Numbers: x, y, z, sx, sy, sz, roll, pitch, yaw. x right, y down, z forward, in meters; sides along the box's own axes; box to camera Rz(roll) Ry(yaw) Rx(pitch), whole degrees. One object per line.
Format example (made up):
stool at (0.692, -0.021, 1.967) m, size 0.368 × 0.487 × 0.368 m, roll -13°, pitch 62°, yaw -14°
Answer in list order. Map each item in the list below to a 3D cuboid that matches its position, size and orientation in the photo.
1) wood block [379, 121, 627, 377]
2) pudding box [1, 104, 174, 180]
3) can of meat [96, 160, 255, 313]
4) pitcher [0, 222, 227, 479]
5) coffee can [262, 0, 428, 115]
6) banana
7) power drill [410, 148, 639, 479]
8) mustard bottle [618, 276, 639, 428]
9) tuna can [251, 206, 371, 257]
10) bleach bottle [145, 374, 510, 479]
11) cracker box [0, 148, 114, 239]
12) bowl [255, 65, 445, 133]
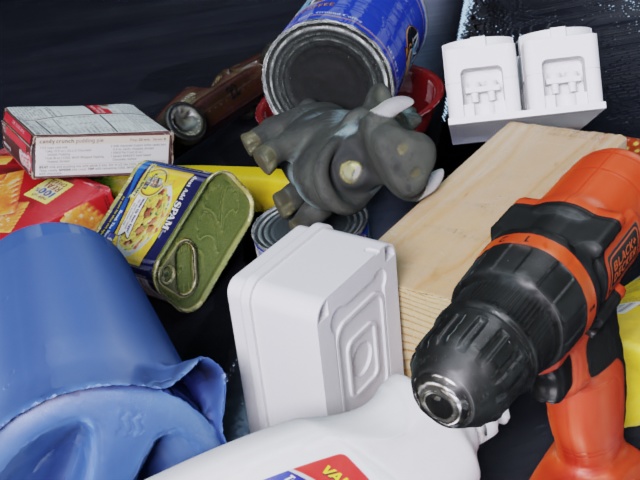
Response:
wood block at (0.110, 0.014, 0.663) m, size 0.090 × 0.091 × 0.205 m, roll 12°, pitch 38°, yaw 36°
pudding box at (-0.182, -0.077, 0.834) m, size 0.113 × 0.039 × 0.090 m, roll -6°, pitch 24°, yaw -28°
can of meat at (-0.110, -0.006, 0.774) m, size 0.084 × 0.057 × 0.102 m, roll 14°, pitch 67°, yaw 39°
pitcher at (-0.146, 0.088, 0.597) m, size 0.149 × 0.145 × 0.243 m, roll -6°, pitch 24°, yaw -17°
coffee can at (0.023, -0.150, 0.843) m, size 0.103 × 0.103 × 0.140 m, roll 0°, pitch 31°, yaw 17°
banana at (-0.088, -0.039, 0.860) m, size 0.198 × 0.037 × 0.069 m, roll 1°, pitch 13°, yaw 11°
power drill at (0.102, 0.074, 0.467) m, size 0.057 × 0.188 × 0.184 m, roll 14°, pitch 37°, yaw 34°
mustard bottle at (0.214, 0.035, 0.612) m, size 0.191 × 0.058 × 0.096 m, roll -31°, pitch 3°, yaw -32°
tuna can at (-0.005, 0.001, 0.777) m, size 0.086 × 0.034 × 0.086 m, roll -8°, pitch 30°, yaw 4°
bleach bottle at (-0.025, 0.127, 0.482) m, size 0.250 × 0.102 × 0.068 m, roll -29°, pitch 2°, yaw -18°
cracker box at (-0.279, 0.011, 0.809) m, size 0.213 × 0.072 × 0.164 m, roll -31°, pitch 35°, yaw -30°
bowl at (0.028, -0.098, 0.914) m, size 0.162 × 0.055 × 0.162 m, roll -8°, pitch 30°, yaw 4°
